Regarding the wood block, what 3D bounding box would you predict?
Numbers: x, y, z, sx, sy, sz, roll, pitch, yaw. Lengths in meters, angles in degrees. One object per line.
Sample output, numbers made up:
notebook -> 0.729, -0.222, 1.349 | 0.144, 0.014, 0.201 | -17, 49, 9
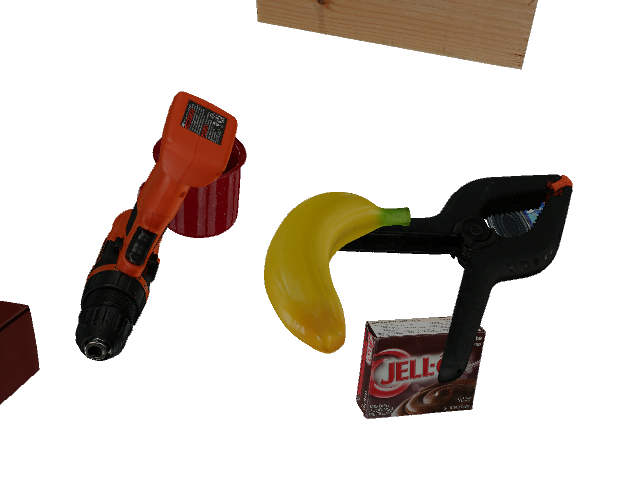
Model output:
wood block -> 0.061, -0.206, 0.800 | 0.206, 0.090, 0.091 | 12, -31, 7

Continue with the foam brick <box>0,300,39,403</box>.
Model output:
foam brick -> -0.234, 0.080, 0.711 | 0.053, 0.051, 0.078 | 8, 29, 23

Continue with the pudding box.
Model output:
pudding box -> 0.095, 0.119, 1.017 | 0.113, 0.090, 0.039 | -3, 28, -17

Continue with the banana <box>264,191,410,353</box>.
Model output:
banana -> 0.002, 0.008, 0.629 | 0.070, 0.037, 0.197 | 3, 24, 16

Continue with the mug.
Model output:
mug -> -0.132, -0.052, 1.079 | 0.117, 0.081, 0.093 | -26, 49, -33

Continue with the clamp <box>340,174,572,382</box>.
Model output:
clamp -> 0.118, 0.012, 0.808 | 0.209, 0.165, 0.036 | -22, -34, -20

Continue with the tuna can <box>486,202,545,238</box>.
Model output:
tuna can -> 0.227, -0.023, 1.220 | 0.033, 0.086, 0.086 | -29, 11, -20

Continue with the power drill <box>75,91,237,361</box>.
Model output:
power drill -> -0.137, -0.014, 0.859 | 0.057, 0.188, 0.184 | 26, 31, -16
